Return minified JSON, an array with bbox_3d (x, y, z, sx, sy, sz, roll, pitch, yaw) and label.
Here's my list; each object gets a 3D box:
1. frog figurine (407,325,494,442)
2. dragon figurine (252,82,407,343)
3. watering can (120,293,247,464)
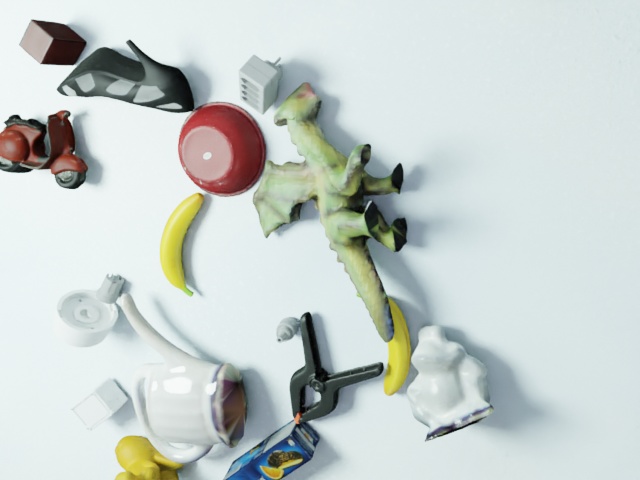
[{"bbox_3d":[0.197,0.223,0.832,0.135,0.122,0.162,-39,57,29],"label":"frog figurine"},{"bbox_3d":[0.002,-0.041,0.819,0.243,0.123,0.406,6,105,32],"label":"dragon figurine"},{"bbox_3d":[-0.252,0.261,0.945,0.224,0.105,0.344,-4,104,15],"label":"watering can"}]
